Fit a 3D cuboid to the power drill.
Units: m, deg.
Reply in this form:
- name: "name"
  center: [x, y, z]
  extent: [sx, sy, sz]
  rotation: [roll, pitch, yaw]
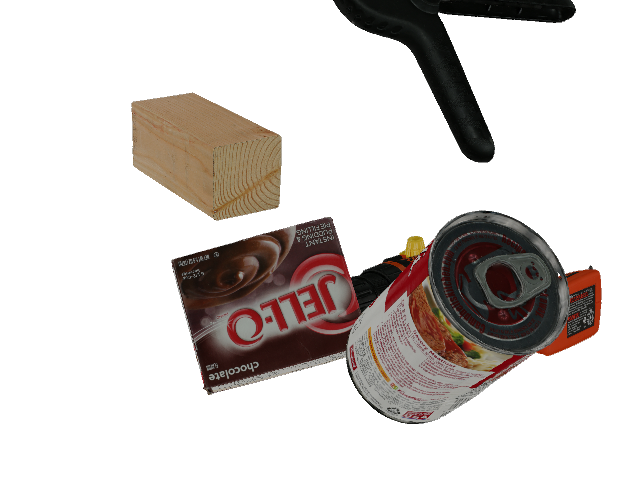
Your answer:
- name: "power drill"
  center: [0.121, 0.048, 0.883]
  extent: [0.188, 0.057, 0.184]
  rotation: [10, 17, 39]

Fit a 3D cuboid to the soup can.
- name: "soup can"
  center: [0.061, 0.040, 0.499]
  extent: [0.068, 0.068, 0.102]
  rotation: [0, -27, -23]

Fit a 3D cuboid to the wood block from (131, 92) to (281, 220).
- name: "wood block"
  center: [-0.140, -0.105, 1.276]
  extent: [0.090, 0.090, 0.206]
  rotation: [-13, 28, -33]

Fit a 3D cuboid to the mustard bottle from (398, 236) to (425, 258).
- name: "mustard bottle"
  center: [0.116, 0.086, 1.281]
  extent: [0.096, 0.192, 0.058]
  rotation: [-2, 22, 6]

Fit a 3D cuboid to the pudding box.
- name: "pudding box"
  center: [-0.033, 0.044, 0.705]
  extent: [0.113, 0.090, 0.039]
  rotation: [-16, -16, -5]

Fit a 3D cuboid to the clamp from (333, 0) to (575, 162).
- name: "clamp"
  center: [0.073, -0.160, 0.761]
  extent: [0.210, 0.164, 0.036]
  rotation: [29, -27, -8]
